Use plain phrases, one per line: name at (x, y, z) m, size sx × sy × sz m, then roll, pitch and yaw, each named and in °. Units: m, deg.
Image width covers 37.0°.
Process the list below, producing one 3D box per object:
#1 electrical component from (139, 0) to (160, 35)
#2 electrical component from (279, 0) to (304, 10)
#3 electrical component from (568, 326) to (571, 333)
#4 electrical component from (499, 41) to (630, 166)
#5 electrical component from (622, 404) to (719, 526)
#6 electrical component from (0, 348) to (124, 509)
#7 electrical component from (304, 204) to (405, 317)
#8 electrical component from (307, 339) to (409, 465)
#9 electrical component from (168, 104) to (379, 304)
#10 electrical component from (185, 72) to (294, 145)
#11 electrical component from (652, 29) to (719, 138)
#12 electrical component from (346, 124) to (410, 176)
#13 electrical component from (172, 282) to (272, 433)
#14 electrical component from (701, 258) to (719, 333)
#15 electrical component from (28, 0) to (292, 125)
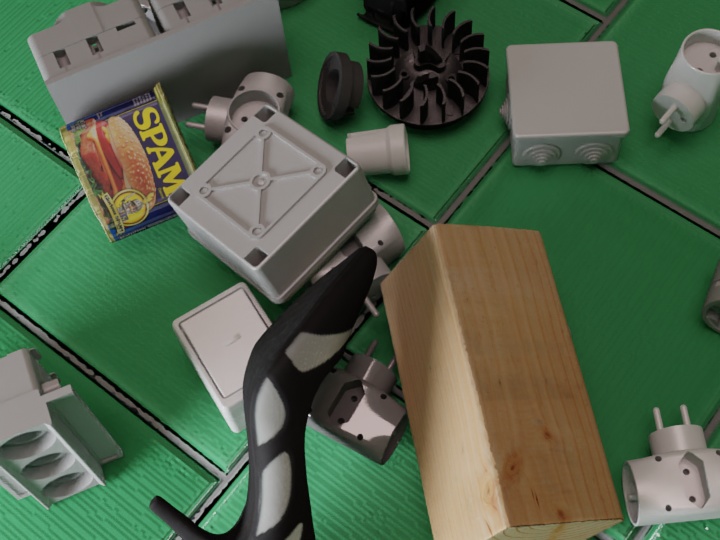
electrical component at (-0.151, -0.237, 0.928) m, size 0.079 × 0.043 × 0.077 m, roll 21°, pitch 67°, yaw 13°
electrical component at (-0.080, -0.277, 0.946) m, size 0.099 × 0.064 × 0.099 m, roll -1°, pitch 78°, yaw 4°
electrical component at (0.137, 0.066, 0.767) m, size 0.035 × 0.035 × 0.061 m, roll -7°, pitch 66°, yaw 0°
electrical component at (0.161, -0.131, 0.855) m, size 0.100 × 0.048 × 0.099 m, roll -2°, pitch 64°, yaw 2°
electrical component at (0.217, 0.129, 0.726) m, size 0.077 × 0.043 × 0.079 m, roll -6°, pitch 64°, yaw 0°
electrical component at (-0.216, 0.106, 0.719) m, size 0.079 × 0.121 × 0.063 m, roll -22°, pitch 62°, yaw -8°
electrical component at (0.000, 0.000, 0.803) m, size 0.077 × 0.043 × 0.079 m, roll -30°, pitch 66°, yaw -11°
electrical component at (0.001, 0.086, 0.760) m, size 0.077 × 0.043 × 0.079 m, roll 26°, pitch 68°, yaw 15°
electrical component at (-0.063, -0.049, 0.780) m, size 0.108 × 0.056 × 0.109 m, roll -46°, pitch 57°, yaw -12°
electrical component at (-0.100, -0.119, 0.866) m, size 0.079 × 0.044 × 0.077 m, roll 11°, pitch 65°, yaw 7°
electrical component at (0.254, -0.135, 0.835) m, size 0.043 × 0.077 × 0.079 m, roll 36°, pitch 71°, yaw 19°
electrical component at (0.015, -0.093, 0.851) m, size 0.046 × 0.040 × 0.040 m, roll -5°, pitch 63°, yaw 7°
electrical component at (-0.083, 0.066, 0.765) m, size 0.062 × 0.061 × 0.096 m, roll -30°, pitch 66°, yaw -11°
electrical component at (0.279, 0.017, 0.773) m, size 0.055 × 0.055 × 0.047 m, roll 18°, pitch 62°, yaw 12°
electrical component at (-0.157, -0.174, 0.863) m, size 0.186 × 0.105 × 0.060 m, roll -24°, pitch 65°, yaw -9°
